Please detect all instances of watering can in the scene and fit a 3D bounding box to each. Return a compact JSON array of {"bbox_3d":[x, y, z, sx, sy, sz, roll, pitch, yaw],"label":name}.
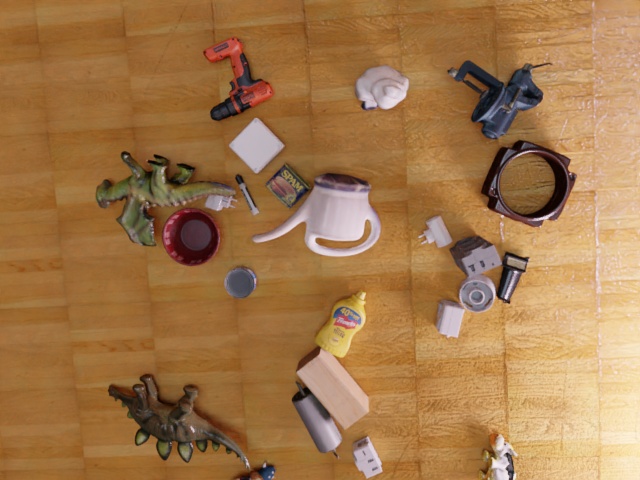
[{"bbox_3d":[0.004,-0.069,1.362,0.347,0.105,0.222,5,102,-16],"label":"watering can"}]

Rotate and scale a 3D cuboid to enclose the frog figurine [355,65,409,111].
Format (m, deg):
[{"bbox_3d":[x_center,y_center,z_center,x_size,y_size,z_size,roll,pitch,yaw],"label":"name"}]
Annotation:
[{"bbox_3d":[0.158,-0.393,1.316,0.137,0.160,0.122,4,96,3],"label":"frog figurine"}]

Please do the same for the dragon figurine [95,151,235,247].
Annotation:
[{"bbox_3d":[-0.442,-0.099,1.392,0.412,0.122,0.241,22,100,15],"label":"dragon figurine"}]
